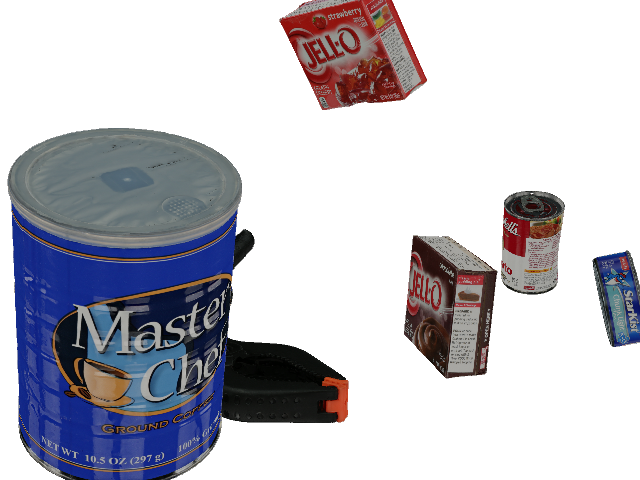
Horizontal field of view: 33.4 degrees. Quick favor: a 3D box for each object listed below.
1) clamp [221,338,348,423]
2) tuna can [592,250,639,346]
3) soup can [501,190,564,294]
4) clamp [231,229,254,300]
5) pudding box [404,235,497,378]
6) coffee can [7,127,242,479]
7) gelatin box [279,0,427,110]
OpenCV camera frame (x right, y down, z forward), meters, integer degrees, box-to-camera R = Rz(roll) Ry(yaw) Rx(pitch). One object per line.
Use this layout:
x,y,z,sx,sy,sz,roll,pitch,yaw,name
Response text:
-0.071,0.092,0.792,0.210,0.036,0.164,7,19,20,clamp
0.275,0.054,0.982,0.034,0.086,0.086,-12,-2,11,tuna can
0.244,0.003,1.233,0.068,0.102,0.068,-2,30,1,soup can
-0.125,0.041,1.172,0.120,0.039,0.171,-13,40,-2,clamp
0.104,0.051,0.872,0.039,0.090,0.114,-1,14,-15,pudding box
-0.093,0.031,0.509,0.102,0.140,0.103,5,30,-3,coffee can
0.021,-0.130,0.728,0.030,0.073,0.089,-40,25,-32,gelatin box
